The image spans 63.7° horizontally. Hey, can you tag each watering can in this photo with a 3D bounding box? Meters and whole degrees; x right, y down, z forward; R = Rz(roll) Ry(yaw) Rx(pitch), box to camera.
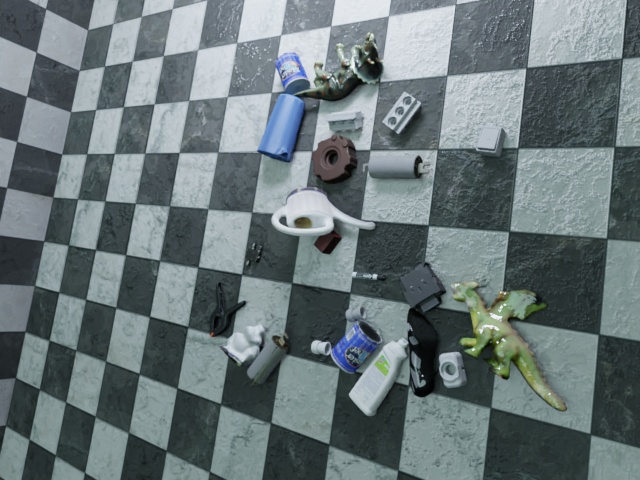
[{"bbox_3d":[0.005,-0.090,1.784,0.348,0.101,0.230,-2,39,-6],"label":"watering can"}]

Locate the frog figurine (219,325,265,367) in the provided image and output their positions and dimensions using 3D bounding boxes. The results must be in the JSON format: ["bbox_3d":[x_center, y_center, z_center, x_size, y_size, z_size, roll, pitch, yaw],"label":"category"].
[{"bbox_3d":[-0.272,0.383,1.915,0.138,0.120,0.162,20,57,43],"label":"frog figurine"}]

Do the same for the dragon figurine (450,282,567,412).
[{"bbox_3d":[0.523,0.247,1.404,0.415,0.243,0.121,31,0,33],"label":"dragon figurine"}]
